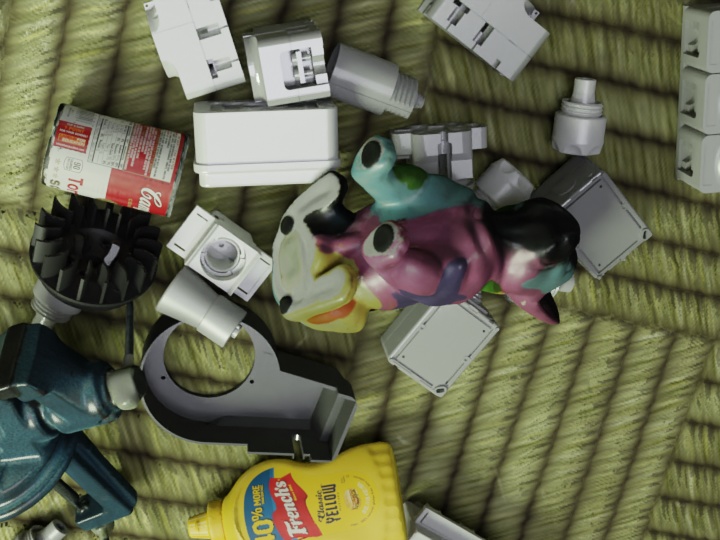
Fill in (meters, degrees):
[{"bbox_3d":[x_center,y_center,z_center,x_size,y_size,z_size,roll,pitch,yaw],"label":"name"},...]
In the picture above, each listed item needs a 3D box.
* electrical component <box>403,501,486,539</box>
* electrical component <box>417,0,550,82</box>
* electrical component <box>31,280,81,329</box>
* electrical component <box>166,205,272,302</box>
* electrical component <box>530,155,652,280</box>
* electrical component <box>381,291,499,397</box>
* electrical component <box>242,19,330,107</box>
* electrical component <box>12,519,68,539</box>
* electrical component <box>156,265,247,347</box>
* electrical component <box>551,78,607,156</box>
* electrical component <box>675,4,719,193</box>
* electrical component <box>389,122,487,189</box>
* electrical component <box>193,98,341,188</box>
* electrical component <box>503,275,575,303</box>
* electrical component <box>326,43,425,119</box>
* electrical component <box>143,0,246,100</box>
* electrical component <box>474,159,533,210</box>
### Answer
[{"bbox_3d":[0.084,0.271,1.006,0.121,0.063,0.078,33,102,-17],"label":"electrical component"},{"bbox_3d":[0.100,-0.201,0.854,0.089,0.050,0.055,34,101,-17],"label":"electrical component"},{"bbox_3d":[-0.249,0.024,0.885,0.043,0.043,0.062,29,105,-16],"label":"electrical component"},{"bbox_3d":[-0.113,-0.017,0.879,0.081,0.063,0.042,37,97,-18],"label":"electrical component"},{"bbox_3d":[0.198,-0.043,0.920,0.062,0.061,0.096,-41,117,7],"label":"electrical component"},{"bbox_3d":[0.071,0.048,0.929,0.062,0.061,0.096,36,100,-17],"label":"electrical component"},{"bbox_3d":[-0.058,-0.159,0.824,0.056,0.089,0.050,-10,110,-5],"label":"electrical component"},{"bbox_3d":[-0.288,0.248,0.957,0.062,0.043,0.043,-44,109,6],"label":"electrical component"},{"bbox_3d":[-0.124,0.032,0.862,0.065,0.044,0.044,34,101,-2],"label":"electrical component"},{"bbox_3d":[0.184,-0.128,0.895,0.043,0.043,0.062,2,108,-9],"label":"electrical component"},{"bbox_3d":[0.321,-0.145,0.898,0.089,0.061,0.150,-5,109,-6],"label":"electrical component"},{"bbox_3d":[0.065,-0.088,0.884,0.078,0.058,0.057,-5,107,-6],"label":"electrical component"},{"bbox_3d":[-0.075,-0.102,0.849,0.113,0.078,0.057,-3,106,-7],"label":"electrical component"},{"bbox_3d":[0.156,0.007,0.937,0.062,0.048,0.048,8,108,-17],"label":"electrical component"},{"bbox_3d":[0.014,-0.148,0.863,0.081,0.043,0.043,18,105,-13],"label":"electrical component"},{"bbox_3d":[-0.129,-0.182,0.828,0.056,0.050,0.089,-18,110,-2],"label":"electrical component"},{"bbox_3d":[0.113,-0.060,0.908,0.043,0.043,0.062,40,101,-18],"label":"electrical component"}]
